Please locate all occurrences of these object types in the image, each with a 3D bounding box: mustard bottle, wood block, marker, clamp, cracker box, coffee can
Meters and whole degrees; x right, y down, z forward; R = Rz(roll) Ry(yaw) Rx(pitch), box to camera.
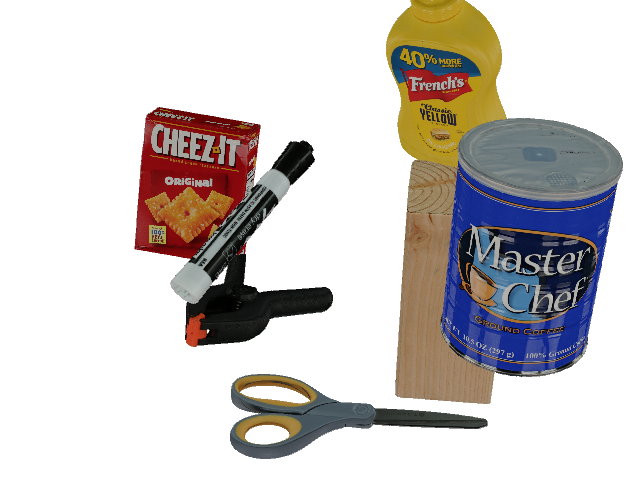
[{"bbox_3d":[0.105,-0.145,0.896,0.096,0.058,0.191,15,-37,25],"label":"mustard bottle"},{"bbox_3d":[0.119,0.040,0.969,0.091,0.206,0.090,4,34,5],"label":"wood block"},{"bbox_3d":[-0.042,-0.014,0.616,0.020,0.121,0.020,31,-25,16],"label":"marker"},{"bbox_3d":[-0.081,0.057,1.038,0.120,0.039,0.171,19,22,34],"label":"clamp"},{"bbox_3d":[-0.187,-0.079,1.610,0.164,0.214,0.072,10,20,6],"label":"cracker box"},{"bbox_3d":[0.136,0.004,0.707,0.103,0.140,0.103,1,32,-1],"label":"coffee can"}]

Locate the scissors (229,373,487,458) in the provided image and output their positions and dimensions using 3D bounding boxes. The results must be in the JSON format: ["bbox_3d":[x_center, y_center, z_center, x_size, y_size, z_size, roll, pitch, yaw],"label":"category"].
[{"bbox_3d":[0.019,0.145,0.816,0.202,0.016,0.096,11,34,17],"label":"scissors"}]
